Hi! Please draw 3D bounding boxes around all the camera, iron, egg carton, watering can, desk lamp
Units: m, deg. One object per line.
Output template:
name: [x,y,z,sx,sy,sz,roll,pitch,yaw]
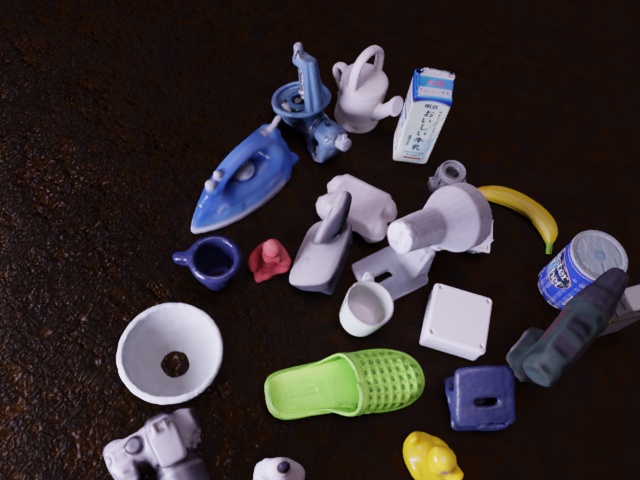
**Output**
camera: [-0.229,0.337,0.848,0.143,0.101,0.136,-25,68,-19]
iron: [-0.153,-0.128,1.085,0.118,0.141,0.259,37,64,13]
egg carton: [0.073,-0.061,1.118,0.150,0.069,0.107,26,62,7]
watering can: [0.097,-0.317,1.188,0.172,0.194,0.101,23,62,6]
desk lamp: [0.179,0.007,1.012,0.203,0.213,0.117,-25,67,-19]

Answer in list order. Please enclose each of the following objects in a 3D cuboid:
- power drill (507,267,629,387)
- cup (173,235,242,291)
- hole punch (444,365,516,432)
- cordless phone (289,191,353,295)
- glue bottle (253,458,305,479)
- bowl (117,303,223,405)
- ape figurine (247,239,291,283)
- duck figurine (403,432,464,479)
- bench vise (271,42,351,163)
power drill: [0.403,0.160,0.960,0.075,0.208,0.230,40,65,15]
cup: [-0.196,0.050,1.011,0.118,0.095,0.091,3,61,-5]
hole punch: [0.272,0.265,0.954,0.109,0.091,0.101,-1,62,-7]
cordless phone: [0.009,0.004,1.009,0.094,0.185,0.147,17,61,3]
glue bottle: [-0.057,0.337,0.828,0.078,0.173,0.037,8,61,-2]
bowl: [-0.241,0.192,0.940,0.167,0.075,0.167,3,61,-5]
ape figurine: [-0.090,0.029,1.037,0.078,0.092,0.076,14,61,1]
duck figurine: [0.182,0.346,0.903,0.078,0.086,0.104,-38,72,-23]
bench vise: [-0.005,-0.276,1.139,0.207,0.220,0.122,30,63,10]
